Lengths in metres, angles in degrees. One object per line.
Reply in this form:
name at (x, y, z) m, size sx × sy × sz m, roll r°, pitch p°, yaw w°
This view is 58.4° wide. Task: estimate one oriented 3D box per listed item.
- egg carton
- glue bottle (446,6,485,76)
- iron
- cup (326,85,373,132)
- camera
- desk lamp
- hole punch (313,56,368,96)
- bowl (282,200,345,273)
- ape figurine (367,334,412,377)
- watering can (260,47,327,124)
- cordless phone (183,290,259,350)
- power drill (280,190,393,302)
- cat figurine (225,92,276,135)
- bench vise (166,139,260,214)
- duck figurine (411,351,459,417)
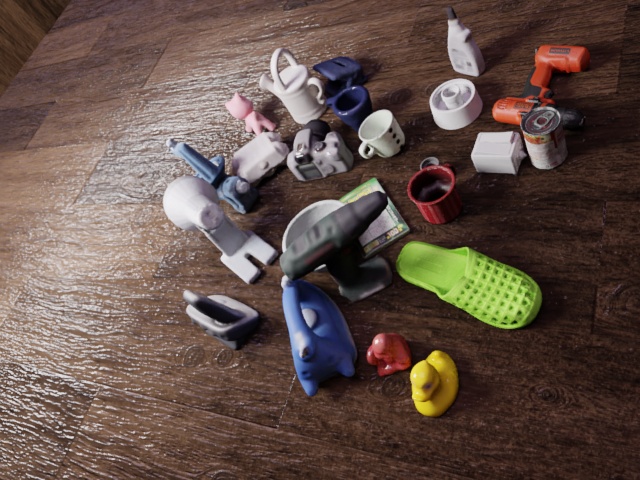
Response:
egg carton at (-0.148, -0.200, 1.425) m, size 0.150 × 0.070 × 0.107 m, roll -37°, pitch 47°, yaw 3°
glue bottle at (0.307, -0.436, 1.249) m, size 0.037 × 0.174 × 0.077 m, roll -49°, pitch 47°, yaw -8°
iron at (-0.029, 0.145, 1.055) m, size 0.118 × 0.142 × 0.257 m, roll -30°, pitch 48°, yaw 9°
cup at (0.076, -0.299, 1.344) m, size 0.117 × 0.095 × 0.092 m, roll 11°, pitch 65°, yaw 36°
camera at (-0.002, -0.224, 1.333) m, size 0.142 × 0.101 × 0.137 m, roll -9°, pitch 54°, yaw 26°
desk lamp at (-0.223, -0.033, 1.251) m, size 0.118 × 0.214 × 0.202 m, roll -49°, pitch 47°, yaw -9°
hole punch at (0.050, -0.428, 1.455) m, size 0.101 × 0.091 × 0.108 m, roll -44°, pitch 47°, yaw -4°
bowl at (0.011, 0.004, 1.179) m, size 0.167 × 0.075 × 0.167 m, roll -16°, pitch 51°, yaw 21°
ape figurine at (0.114, 0.188, 0.972) m, size 0.077 × 0.092 × 0.076 m, roll 19°, pitch 69°, yaw 39°
watering can at (-0.073, -0.390, 1.431) m, size 0.172 × 0.195 × 0.101 m, roll -14°, pitch 52°, yaw 23°
cordless phone at (-0.224, 0.133, 1.152) m, size 0.147 × 0.186 × 0.094 m, roll 16°, pitch 67°, yaw 38°
power drill at (0.052, 0.022, 1.048) m, size 0.229 × 0.209 × 0.075 m, roll -29°, pitch 48°, yaw 10°
cat figurine at (-0.192, -0.337, 1.517) m, size 0.067 × 0.118 × 0.127 m, roll -46°, pitch 47°, yaw -5°
bench vise at (-0.252, -0.166, 1.360) m, size 0.206 × 0.220 × 0.121 m, roll -1°, pitch 58°, yaw 30°
duck figurine at (0.175, 0.221, 0.915) m, size 0.077 × 0.086 × 0.105 m, roll 6°, pitch 62°, yaw 34°
